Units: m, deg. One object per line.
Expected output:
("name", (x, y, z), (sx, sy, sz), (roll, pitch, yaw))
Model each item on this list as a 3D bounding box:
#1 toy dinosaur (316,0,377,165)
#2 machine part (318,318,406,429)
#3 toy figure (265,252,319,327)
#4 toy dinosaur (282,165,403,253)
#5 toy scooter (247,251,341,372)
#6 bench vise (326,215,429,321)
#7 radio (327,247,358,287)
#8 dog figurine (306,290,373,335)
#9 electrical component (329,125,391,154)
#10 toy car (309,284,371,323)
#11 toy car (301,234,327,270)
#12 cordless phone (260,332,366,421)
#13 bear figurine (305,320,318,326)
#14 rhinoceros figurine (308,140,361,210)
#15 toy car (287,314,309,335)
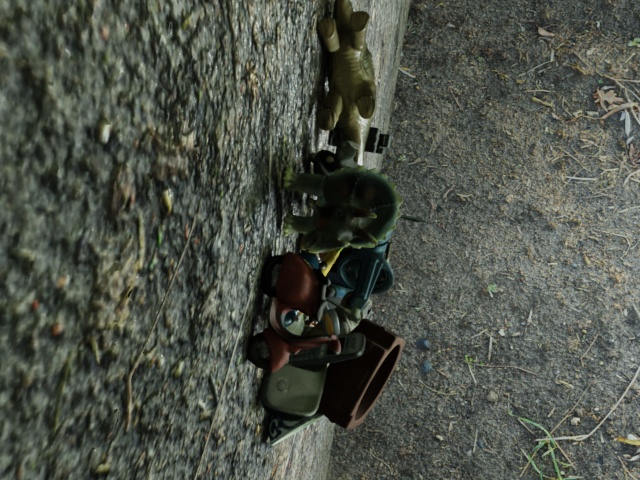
("toy dinosaur", (0.061, -0.270, 1.007), (0.198, 0.105, 0.470), (-65, 158, -64))
("machine part", (0.080, 0.260, 1.058), (0.201, 0.087, 0.201), (-61, 157, -3))
("toy figure", (-0.043, 0.090, 0.909), (0.057, 0.064, 0.154), (63, 36, -39))
("toy dinosaur", (0.055, -0.038, 0.897), (0.404, 0.192, 0.131), (9, 90, -72))
("toy scooter", (-0.028, 0.111, 0.810), (0.075, 0.135, 0.184), (61, 38, -74))
("bench vise", (0.100, 0.052, 1.079), (0.223, 0.129, 0.241), (-61, -175, 47))
("radio", (0.055, 0.086, 1.329), (0.229, 0.131, 0.073), (79, 22, -66))
("dog figurine", (0.023, 0.189, 1.138), (0.190, 0.121, 0.172), (-66, 157, 6))
("electrical component", (0.095, -0.231, 1.229), (0.115, 0.134, 0.058), (-52, 152, -76))
("toy car", (0.028, 0.154, 1.269), (0.109, 0.161, 0.103), (-64, -155, 4))
("toy car", (-0.002, -0.003, 1.122), (0.202, 0.053, 0.089), (-62, 139, -68))
("cordless phone", (-0.004, 0.232, 0.929), (0.088, 0.184, 0.147), (51, 34, -28))
("bear figurine", (0.014, 0.283, 1.312), (0.120, 0.132, 0.195), (-11, 118, -62))
("rhinoceros figurine", (0.028, -0.114, 1.005), (0.190, 0.112, 0.073), (94, 12, -63))
("toy car", (-0.044, 0.133, 0.987), (0.202, 0.056, 0.073), (-65, 162, -62))
